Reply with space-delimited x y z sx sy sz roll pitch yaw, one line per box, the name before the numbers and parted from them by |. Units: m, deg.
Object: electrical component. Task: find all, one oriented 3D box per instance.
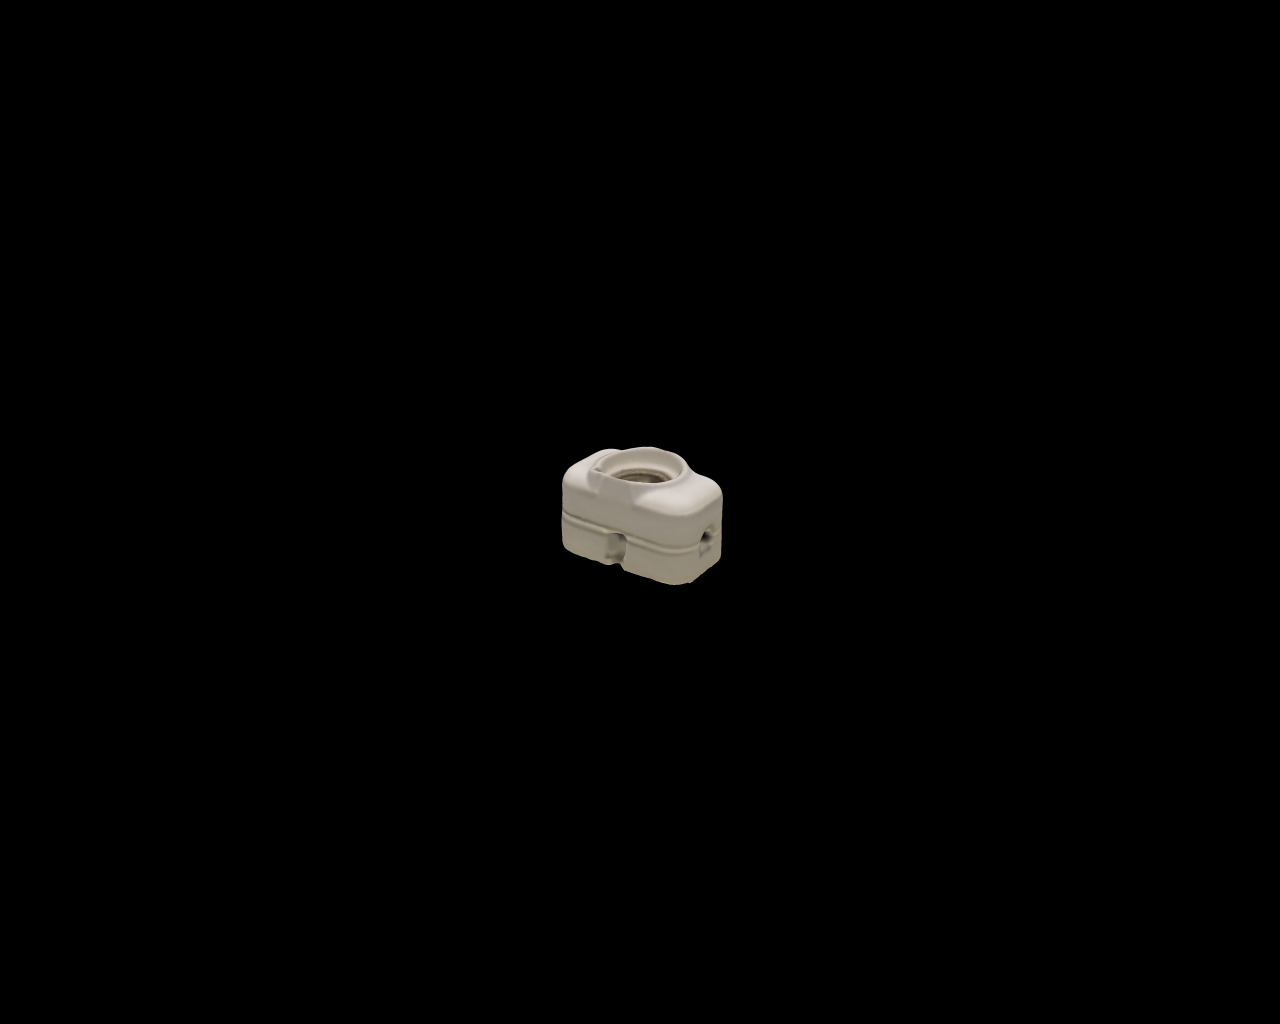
electrical component | 0.001 -0.003 0.650 0.095 0.059 0.054 18 32 31
